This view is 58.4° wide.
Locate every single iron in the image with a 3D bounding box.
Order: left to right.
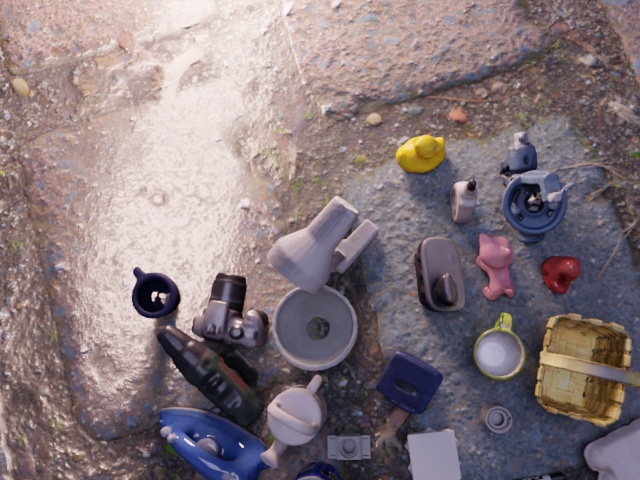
[{"bbox_3d":[-0.219,0.395,1.077,0.258,0.141,0.119,28,83,10],"label":"iron"}]

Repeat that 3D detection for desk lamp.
[{"bbox_3d":[0.010,0.004,1.091,0.118,0.213,0.203,41,86,11],"label":"desk lamp"}]

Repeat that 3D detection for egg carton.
[{"bbox_3d":[0.564,0.395,1.042,0.150,0.069,0.107,-28,78,0],"label":"egg carton"}]

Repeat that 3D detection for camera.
[{"bbox_3d":[-0.174,0.138,1.141,0.143,0.101,0.137,8,80,7],"label":"camera"}]

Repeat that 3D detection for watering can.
[{"bbox_3d":[-0.046,0.330,1.046,0.101,0.194,0.173,8,80,7],"label":"watering can"}]

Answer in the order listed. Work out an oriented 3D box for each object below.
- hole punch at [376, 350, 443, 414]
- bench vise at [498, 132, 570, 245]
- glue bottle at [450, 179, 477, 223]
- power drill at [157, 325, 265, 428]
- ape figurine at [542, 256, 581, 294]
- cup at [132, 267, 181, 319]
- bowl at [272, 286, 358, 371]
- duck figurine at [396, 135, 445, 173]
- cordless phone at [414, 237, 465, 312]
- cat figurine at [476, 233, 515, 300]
[{"bbox_3d":[0.170,0.273,1.090,0.108,0.091,0.101,27,83,10],"label":"hole punch"},{"bbox_3d":[0.388,-0.106,1.074,0.121,0.220,0.207,-25,78,1],"label":"bench vise"},{"bbox_3d":[0.281,-0.085,1.103,0.037,0.173,0.078,-4,79,5],"label":"glue bottle"},{"bbox_3d":[-0.190,0.247,1.067,0.229,0.208,0.075,42,86,11],"label":"power drill"},{"bbox_3d":[0.471,0.061,1.101,0.078,0.092,0.076,-35,78,-2],"label":"ape figurine"},{"bbox_3d":[-0.330,0.107,1.164,0.092,0.095,0.117,-40,79,-3],"label":"cup"},{"bbox_3d":[-0.008,0.173,1.132,0.167,0.075,0.167,-1,80,5],"label":"bowl"},{"bbox_3d":[0.208,-0.184,1.173,0.104,0.086,0.077,-13,79,3],"label":"duck figurine"},{"bbox_3d":[0.231,0.060,1.075,0.094,0.185,0.147,-10,79,4],"label":"cordless phone"},{"bbox_3d":[0.344,0.048,1.101,0.067,0.118,0.128,-14,79,3],"label":"cat figurine"}]
